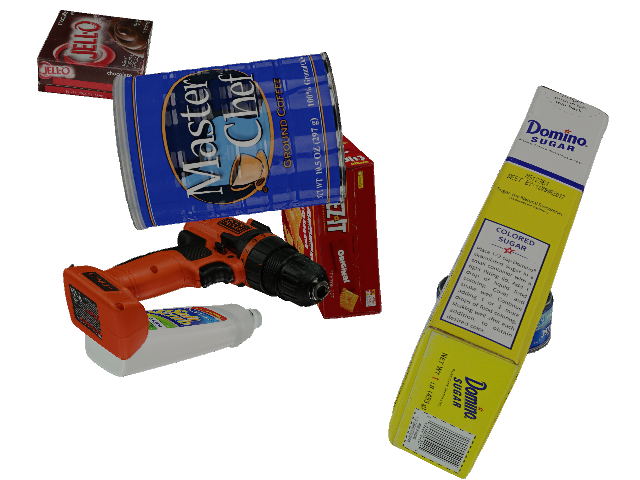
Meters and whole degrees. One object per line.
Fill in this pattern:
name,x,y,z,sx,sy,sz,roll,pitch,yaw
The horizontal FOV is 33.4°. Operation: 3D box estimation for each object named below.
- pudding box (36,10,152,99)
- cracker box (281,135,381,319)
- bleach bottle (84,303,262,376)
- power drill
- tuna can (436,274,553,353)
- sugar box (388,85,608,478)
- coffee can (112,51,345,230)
pudding box,-0.206,-0.171,0.983,0.090,0.039,0.113,7,32,-6
cracker box,0.005,-0.030,1.167,0.072,0.164,0.214,-8,20,-9
bleach bottle,-0.191,0.125,1.472,0.250,0.068,0.103,-9,23,-42
power drill,-0.109,0.038,0.918,0.187,0.057,0.185,-21,29,-35
tuna can,0.127,0.051,0.782,0.086,0.034,0.086,1,21,-1
sugar box,0.088,0.015,0.506,0.048,0.093,0.176,25,49,11
coffee can,-0.060,-0.066,0.712,0.140,0.103,0.103,-8,0,-4
